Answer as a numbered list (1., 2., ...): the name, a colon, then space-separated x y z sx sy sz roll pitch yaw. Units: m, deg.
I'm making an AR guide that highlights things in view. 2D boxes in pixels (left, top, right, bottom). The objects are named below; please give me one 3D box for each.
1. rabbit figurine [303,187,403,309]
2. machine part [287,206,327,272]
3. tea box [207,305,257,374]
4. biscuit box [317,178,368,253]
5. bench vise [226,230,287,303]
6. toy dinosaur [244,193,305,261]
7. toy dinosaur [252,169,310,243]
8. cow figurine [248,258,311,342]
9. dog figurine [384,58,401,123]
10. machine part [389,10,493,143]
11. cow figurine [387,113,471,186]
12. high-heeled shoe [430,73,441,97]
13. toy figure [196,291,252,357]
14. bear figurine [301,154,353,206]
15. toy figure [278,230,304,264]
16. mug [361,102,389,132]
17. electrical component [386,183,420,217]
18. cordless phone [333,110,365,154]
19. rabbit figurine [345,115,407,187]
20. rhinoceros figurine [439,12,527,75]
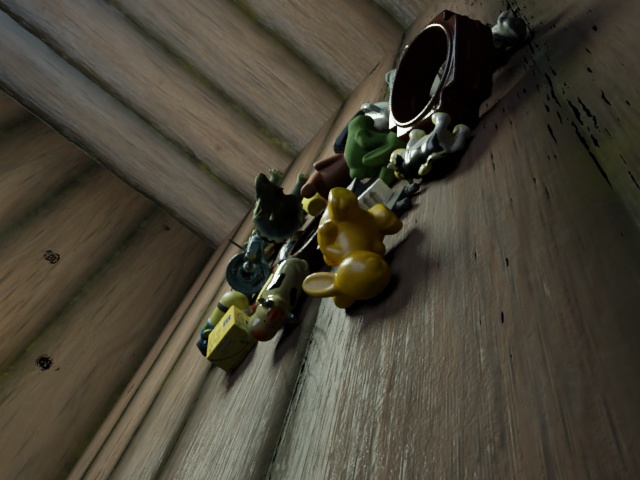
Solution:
1. rabbit figurine: 0.044 0.026 0.781 0.162 0.122 0.173 -51 30 19
2. machine part: -0.002 -0.004 1.164 0.179 0.056 0.179 -49 11 13
3. tea box: -0.198 0.219 1.204 0.098 0.068 0.170 -53 11 -2
4. biscuit box: 0.056 -0.036 1.023 0.059 0.063 0.203 -44 14 35
5. bench vise: -0.182 0.054 1.457 0.240 0.129 0.223 111 -176 -68
6. toy dinosaur: -0.117 -0.072 1.688 0.471 0.105 0.198 -47 8 -2
7. toy dinosaur: -0.118 -0.060 1.379 0.404 0.131 0.192 123 165 -69
8. cow figurine: -0.076 0.114 1.037 0.127 0.085 0.195 -47 11 51
9. dog figurine: 0.226 -0.360 1.254 0.191 0.108 0.219 -42 19 27
10. machine part: 0.205 -0.277 0.943 0.201 0.087 0.201 150 129 -63
11. cow figurine: 0.168 -0.133 0.895 0.167 0.068 0.098 -33 29 60
12. high-heeled shoe: 0.304 -0.372 1.161 0.086 0.145 0.249 79 -178 -49
13. toy figure: -0.247 0.210 1.361 0.180 0.089 0.082 -47 20 12
14. bear figurine: 0.064 -0.161 1.245 0.196 0.120 0.132 -38 21 33
15. toy figure: -0.056 0.018 1.299 0.064 0.057 0.154 -23 23 29
16. mug: 0.163 -0.320 1.372 0.081 0.109 0.107 -60 22 -3
17. electrical component: 0.131 -0.062 0.918 0.063 0.021 0.094 -58 13 -28
18. cordless phone: 0.107 -0.274 1.523 0.146 0.089 0.184 -52 -4 -2
19. rabbit figurine: 0.131 -0.191 1.088 0.170 0.121 0.159 -16 39 46
20. rhinoceros figurine: 0.308 -0.350 1.008 0.112 0.073 0.190 -49 10 -17
